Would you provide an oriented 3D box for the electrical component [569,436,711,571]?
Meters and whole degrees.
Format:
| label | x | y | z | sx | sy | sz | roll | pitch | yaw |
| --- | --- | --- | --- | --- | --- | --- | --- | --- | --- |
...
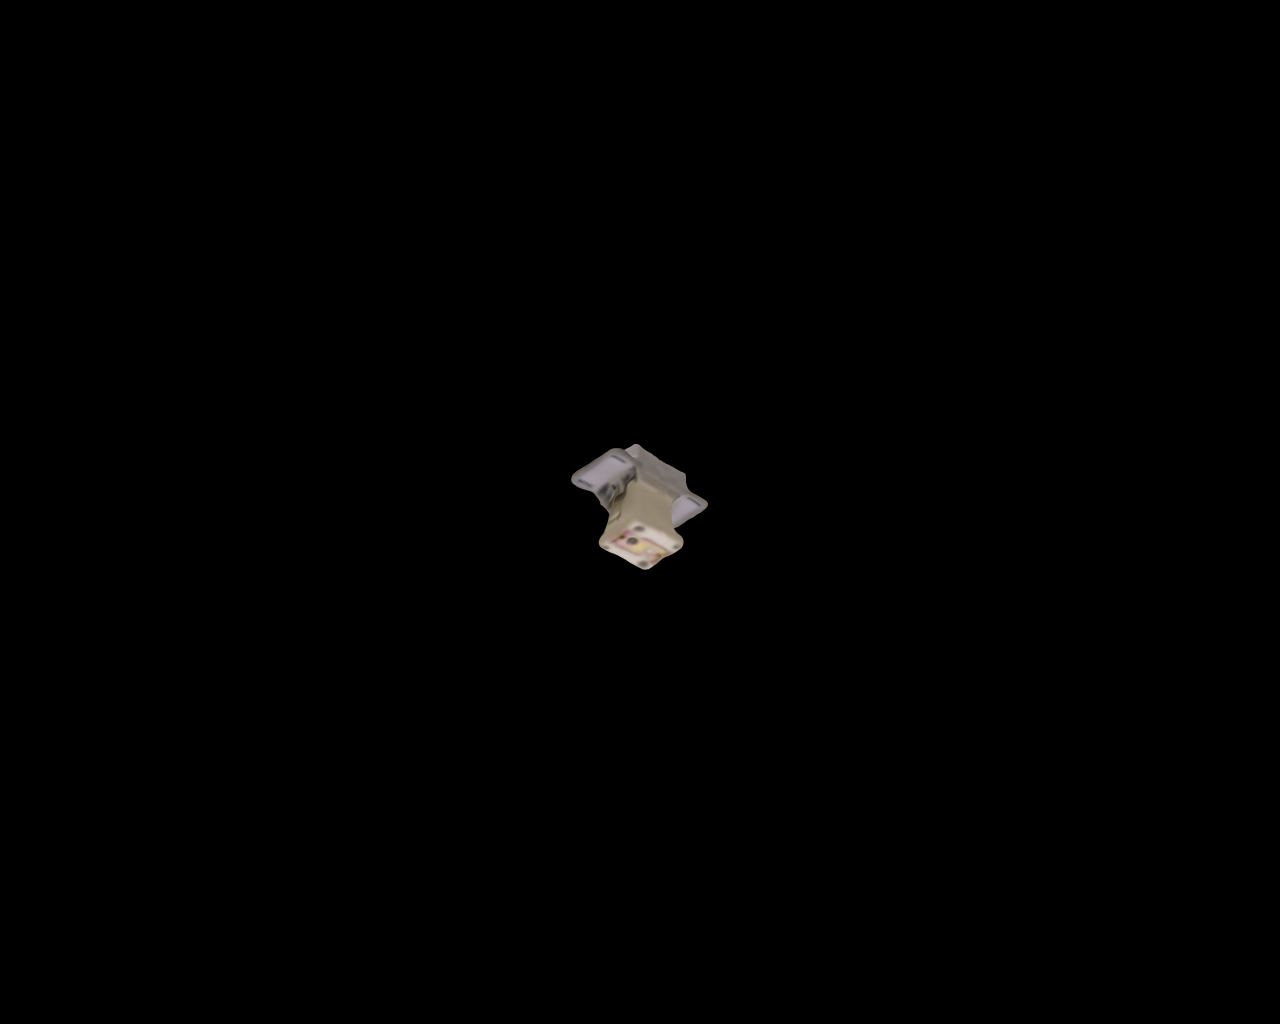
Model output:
| label | x | y | z | sx | sy | sz | roll | pitch | yaw |
| --- | --- | --- | --- | --- | --- | --- | --- | --- | --- |
| electrical component | 0.001 | -0.003 | 0.650 | 0.081 | 0.064 | 0.042 | 29 | -46 | -33 |
